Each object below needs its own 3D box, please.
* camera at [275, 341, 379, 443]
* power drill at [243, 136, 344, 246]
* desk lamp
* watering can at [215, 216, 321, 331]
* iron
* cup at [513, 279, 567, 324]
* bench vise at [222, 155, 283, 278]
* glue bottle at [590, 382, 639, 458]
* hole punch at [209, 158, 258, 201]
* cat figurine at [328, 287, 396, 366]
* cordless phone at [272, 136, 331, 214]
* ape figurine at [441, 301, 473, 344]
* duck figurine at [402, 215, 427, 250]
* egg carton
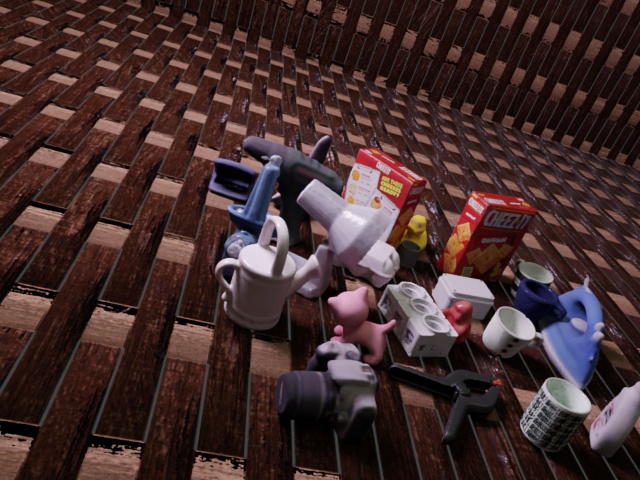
[{"bbox_3d":[0.006,0.211,0.842,0.137,0.101,0.143,9,30,-22],"label":"camera"},{"bbox_3d":[-0.074,-0.099,1.222,0.230,0.208,0.075,13,28,-14],"label":"power drill"},{"bbox_3d":[0.010,0.004,1.092,0.203,0.213,0.118,25,28,9],"label":"desk lamp"},{"bbox_3d":[-0.085,0.048,0.970,0.173,0.194,0.100,-8,39,-43],"label":"watering can"},{"bbox_3d":[0.555,0.190,1.212,0.118,0.141,0.258,21,28,1],"label":"iron"},{"bbox_3d":[0.479,0.156,1.271,0.092,0.095,0.117,-10,41,-45],"label":"cup"},{"bbox_3d":[-0.112,-0.039,1.078,0.122,0.220,0.207,12,29,-16],"label":"bench vise"},{"bbox_3d":[0.521,0.289,0.978,0.037,0.173,0.078,26,28,10],"label":"glue bottle"},{"bbox_3d":[-0.205,-0.159,1.367,0.109,0.091,0.101,18,28,-6],"label":"hole punch"},{"bbox_3d":[0.069,0.139,0.995,0.127,0.118,0.067,23,28,3],"label":"cat figurine"},{"bbox_3d":[-0.035,-0.164,1.390,0.094,0.185,0.148,25,28,9],"label":"cordless phone"},{"bbox_3d":[0.269,0.157,1.127,0.076,0.092,0.078,17,28,-7],"label":"ape figurine"},{"bbox_3d":[0.239,-0.022,1.434,0.077,0.086,0.105,36,31,27],"label":"duck figurine"},{"bbox_3d":[0.099,0.037,1.249,0.150,0.069,0.107,27,28,11],"label":"egg carton"}]
